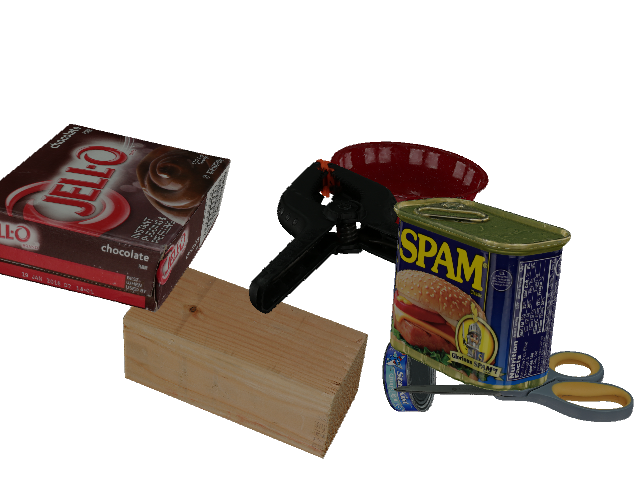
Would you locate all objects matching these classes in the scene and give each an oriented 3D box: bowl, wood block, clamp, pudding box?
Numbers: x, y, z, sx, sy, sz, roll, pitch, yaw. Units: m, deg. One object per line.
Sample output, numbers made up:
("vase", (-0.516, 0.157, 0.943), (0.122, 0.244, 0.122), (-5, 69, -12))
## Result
("bowl", (0.088, -0.050, 1.095), (0.162, 0.055, 0.162), (5, 24, -2))
("wood block", (-0.071, 0.108, 0.995), (0.206, 0.090, 0.090), (20, 44, 13))
("clamp", (0.029, -0.008, 0.806), (0.164, 0.036, 0.210), (-1, 27, -3))
("pudding box", (-0.102, -0.015, 0.514), (0.090, 0.039, 0.113), (14, 25, 5))

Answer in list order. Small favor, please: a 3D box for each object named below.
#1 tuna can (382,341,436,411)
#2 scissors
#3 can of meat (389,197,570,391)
("tuna can", (0.102, 0.153, 1.221), (0.034, 0.086, 0.086), (-5, -2, 26))
("scissors", (0.166, 0.118, 0.918), (0.202, 0.016, 0.096), (9, 28, 3))
("can of meat", (0.084, 0.028, 0.591), (0.057, 0.084, 0.102), (-8, 18, -34))
